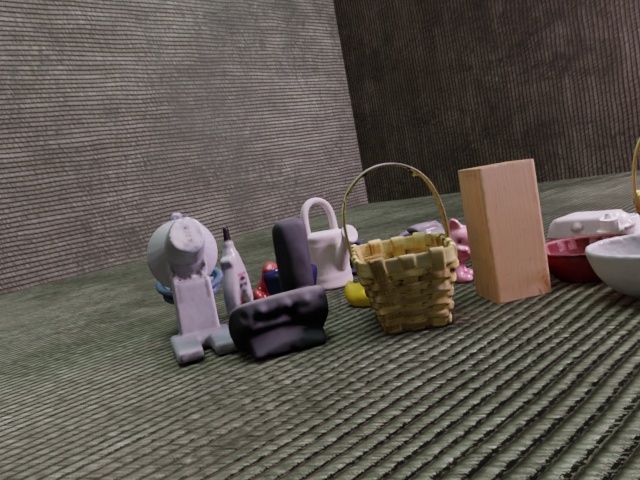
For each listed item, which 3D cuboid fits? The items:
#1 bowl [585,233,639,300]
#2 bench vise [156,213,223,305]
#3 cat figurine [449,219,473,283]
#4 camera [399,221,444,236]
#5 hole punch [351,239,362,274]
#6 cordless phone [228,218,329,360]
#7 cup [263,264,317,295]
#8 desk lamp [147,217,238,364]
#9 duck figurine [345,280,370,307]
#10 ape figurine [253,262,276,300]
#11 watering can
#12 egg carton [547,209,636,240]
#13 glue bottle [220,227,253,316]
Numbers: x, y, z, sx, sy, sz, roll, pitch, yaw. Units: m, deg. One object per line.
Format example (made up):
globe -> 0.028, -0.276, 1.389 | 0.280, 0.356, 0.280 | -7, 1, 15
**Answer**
bowl -> 0.445, 0.037, 0.758 | 0.167, 0.075, 0.167 | -10, 6, 1
bench vise -> -0.263, 0.058, 1.083 | 0.122, 0.220, 0.206 | -15, 8, -32
cat figurine -> 0.244, 0.018, 1.066 | 0.127, 0.118, 0.067 | -8, 7, 20
camera -> 0.199, 0.017, 1.228 | 0.137, 0.101, 0.142 | -13, 7, -24
hole punch -> 0.053, 0.035, 1.354 | 0.108, 0.091, 0.101 | -9, 7, 14
cordless phone -> -0.068, 0.067, 0.832 | 0.148, 0.185, 0.094 | -13, 7, -23
cup -> -0.040, 0.094, 0.958 | 0.092, 0.095, 0.117 | -12, 7, -13
desk lamp -> -0.207, 0.068, 0.930 | 0.118, 0.213, 0.202 | -13, 7, -19
duck figurine -> 0.091, 0.069, 1.013 | 0.104, 0.086, 0.078 | -8, 7, 22
ape figurine -> -0.093, 0.089, 1.110 | 0.077, 0.092, 0.076 | -10, 6, 4
watering can -> 0.013, 0.004, 1.228 | 0.172, 0.194, 0.101 | -7, 7, 28
egg carton -> 0.532, -0.018, 1.131 | 0.107, 0.069, 0.149 | -15, 8, -37
glue bottle -> -0.172, 0.059, 1.133 | 0.037, 0.173, 0.078 | -9, 7, 14
